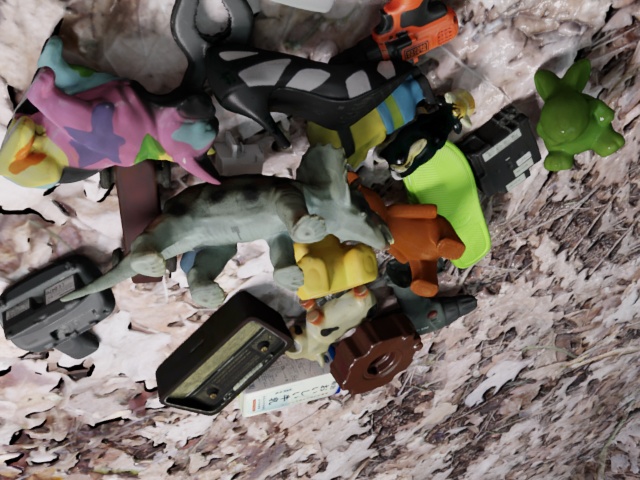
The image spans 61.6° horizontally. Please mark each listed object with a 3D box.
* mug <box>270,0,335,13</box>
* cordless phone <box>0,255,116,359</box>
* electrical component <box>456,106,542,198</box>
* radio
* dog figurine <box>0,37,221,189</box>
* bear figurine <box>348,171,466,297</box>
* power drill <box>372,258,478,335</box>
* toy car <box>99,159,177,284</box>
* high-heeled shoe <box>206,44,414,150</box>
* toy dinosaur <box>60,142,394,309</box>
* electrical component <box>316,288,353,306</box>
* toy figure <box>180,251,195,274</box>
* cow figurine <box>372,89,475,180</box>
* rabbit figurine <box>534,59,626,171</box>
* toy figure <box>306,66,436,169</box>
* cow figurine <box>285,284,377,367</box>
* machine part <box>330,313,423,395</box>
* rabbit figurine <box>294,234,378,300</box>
[{"bbox_3d":[-0.037,-0.306,0.578,0.107,0.081,0.109,-3,114,-16],"label":"mug"},{"bbox_3d":[-0.353,0.117,0.781,0.147,0.089,0.184,-29,145,-3],"label":"cordless phone"},{"bbox_3d":[0.301,-0.139,0.899,0.115,0.058,0.134,-34,134,6],"label":"electrical component"},{"bbox_3d":[-0.165,0.204,0.937,0.229,0.073,0.131,-42,133,12],"label":"radio"},{"bbox_3d":[-0.221,-0.110,0.605,0.219,0.109,0.191,24,116,-31],"label":"dog figurine"},{"bbox_3d":[0.106,-0.016,0.823,0.196,0.132,0.120,21,124,-12],"label":"bear figurine"},{"bbox_3d":[0.204,0.107,1.048,0.232,0.086,0.207,-21,141,-6],"label":"power drill"},{"bbox_3d":[-0.240,-0.029,0.721,0.089,0.053,0.201,-6,125,-16],"label":"toy car"},{"bbox_3d":[-0.009,-0.202,0.641,0.249,0.145,0.086,-33,175,-28],"label":"high-heeled shoe"},{"bbox_3d":[-0.107,-0.025,0.671,0.405,0.192,0.131,-5,128,-1],"label":"toy dinosaur"},{"bbox_3d":[0.023,0.056,0.917,0.102,0.078,0.045,-29,158,5],"label":"electrical component"},{"bbox_3d":[-0.142,-0.007,0.788,0.154,0.058,0.064,-47,171,13],"label":"toy figure"},{"bbox_3d":[0.157,-0.157,0.767,0.167,0.098,0.068,-42,97,4],"label":"cow figurine"},{"bbox_3d":[0.390,-0.193,0.823,0.121,0.159,0.170,-8,179,32],"label":"rabbit figurine"},{"bbox_3d":[0.065,-0.175,0.735,0.180,0.082,0.089,-32,123,7],"label":"toy figure"},{"bbox_3d":[0.017,0.151,0.982,0.195,0.086,0.127,-33,128,0],"label":"cow figurine"},{"bbox_3d":[0.104,0.213,0.990,0.179,0.056,0.179,-20,140,-18],"label":"machine part"},{"bbox_3d":[-0.002,-0.002,0.808,0.122,0.173,0.162,-17,177,-12],"label":"rabbit figurine"}]
